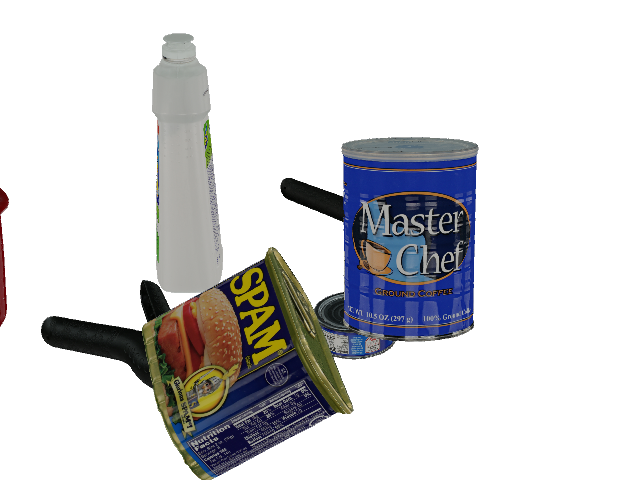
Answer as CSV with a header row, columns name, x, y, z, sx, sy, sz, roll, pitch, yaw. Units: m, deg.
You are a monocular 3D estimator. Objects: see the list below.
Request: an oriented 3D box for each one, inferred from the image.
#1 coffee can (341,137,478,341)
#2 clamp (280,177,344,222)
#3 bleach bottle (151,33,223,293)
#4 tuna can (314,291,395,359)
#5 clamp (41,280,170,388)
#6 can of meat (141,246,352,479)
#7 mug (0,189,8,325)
name,x,y,z,sx,sy,sz,roll,pitch,yaw
coffee can,0.068,-0.004,0.817,0.103,0.140,0.103,-1,11,0
clamp,0.061,-0.026,1.259,0.164,0.036,0.210,-15,51,-29
bleach bottle,-0.132,-0.078,1.038,0.068,0.251,0.102,-1,28,-4
tuna can,0.035,0.085,1.095,0.086,0.034,0.086,-2,25,1
clamp,-0.129,0.081,0.877,0.172,0.039,0.120,22,35,24
can of meat,-0.041,0.064,0.556,0.084,0.057,0.102,-29,39,5
mug,-0.240,0.019,0.635,0.093,0.081,0.117,16,28,27
